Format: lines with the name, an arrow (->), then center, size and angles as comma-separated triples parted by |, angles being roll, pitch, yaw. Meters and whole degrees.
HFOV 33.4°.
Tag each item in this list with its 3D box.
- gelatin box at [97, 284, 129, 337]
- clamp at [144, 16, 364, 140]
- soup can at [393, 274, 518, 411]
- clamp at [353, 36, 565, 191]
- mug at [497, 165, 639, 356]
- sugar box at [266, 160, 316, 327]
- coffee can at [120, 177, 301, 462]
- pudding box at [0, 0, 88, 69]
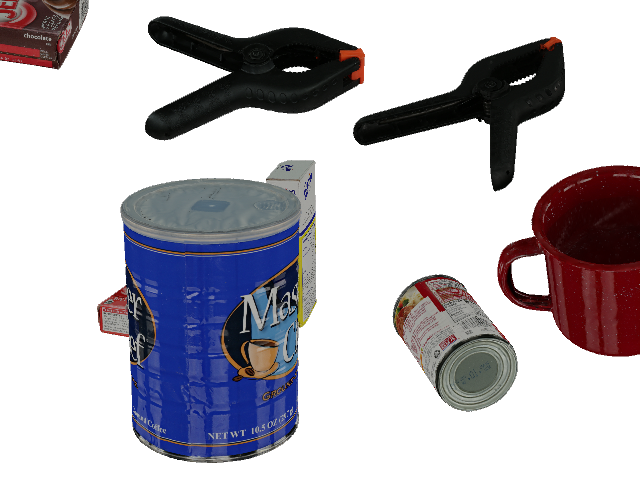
gelatin box -> -0.141, 0.061, 0.946 | 0.089, 0.030, 0.073 | 8, 20, 17
clamp -> -0.055, -0.135, 0.813 | 0.171, 0.120, 0.039 | -9, -31, -10
soup can -> 0.105, 0.079, 0.842 | 0.068, 0.068, 0.102 | 0, 25, -17
clamp -> 0.155, -0.116, 0.935 | 0.209, 0.036, 0.165 | -33, 41, -24
mug -> 0.166, 0.017, 0.642 | 0.117, 0.081, 0.093 | -10, 40, 8
sugar box -> -0.033, 0.003, 1.220 | 0.048, 0.176, 0.093 | 1, 17, 11
coffee can -> -0.063, 0.044, 0.631 | 0.103, 0.140, 0.103 | 1, 20, 0
pudding box -> -0.245, -0.187, 0.877 | 0.090, 0.039, 0.113 | 9, 35, -3
